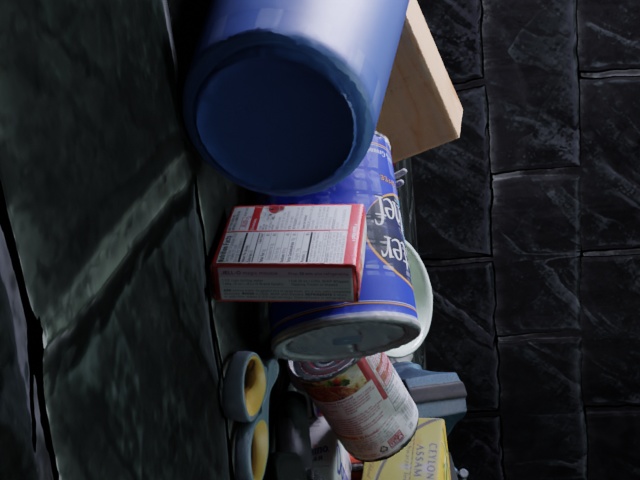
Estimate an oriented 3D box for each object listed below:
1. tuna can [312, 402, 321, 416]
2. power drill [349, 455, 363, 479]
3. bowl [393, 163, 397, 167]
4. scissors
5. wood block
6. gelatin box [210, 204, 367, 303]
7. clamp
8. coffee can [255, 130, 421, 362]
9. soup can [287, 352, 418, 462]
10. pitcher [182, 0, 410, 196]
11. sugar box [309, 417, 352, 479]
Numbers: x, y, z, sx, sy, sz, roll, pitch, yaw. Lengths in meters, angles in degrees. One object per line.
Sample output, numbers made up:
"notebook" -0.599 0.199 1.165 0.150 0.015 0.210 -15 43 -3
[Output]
"tuna can" 0.014 0.137 1.020 0.086 0.034 0.086 -3 90 -82
"power drill" 0.032 0.275 1.009 0.184 0.057 0.188 -21 108 -81
"bowl" 0.052 -0.138 1.122 0.162 0.055 0.162 41 40 -46
"scissors" -0.038 0.111 0.736 0.201 0.016 0.096 12 77 -81
"wood block" 0.043 -0.177 0.928 0.206 0.090 0.090 64 17 -17
"gelatin box" -0.018 0.008 0.655 0.073 0.089 0.030 -79 166 -58
"clamp" -0.006 0.185 0.745 0.120 0.039 0.171 50 18 -6
"coffee can" 0.009 0.005 0.744 0.103 0.103 0.140 63 18 -70
"soup can" 0.028 0.115 0.824 0.102 0.069 0.068 59 23 -33
"pitcher" -0.012 -0.130 0.674 0.242 0.145 0.149 -78 151 -49
"sugar box" 0.000 0.238 0.846 0.093 0.048 0.176 76 15 -49
